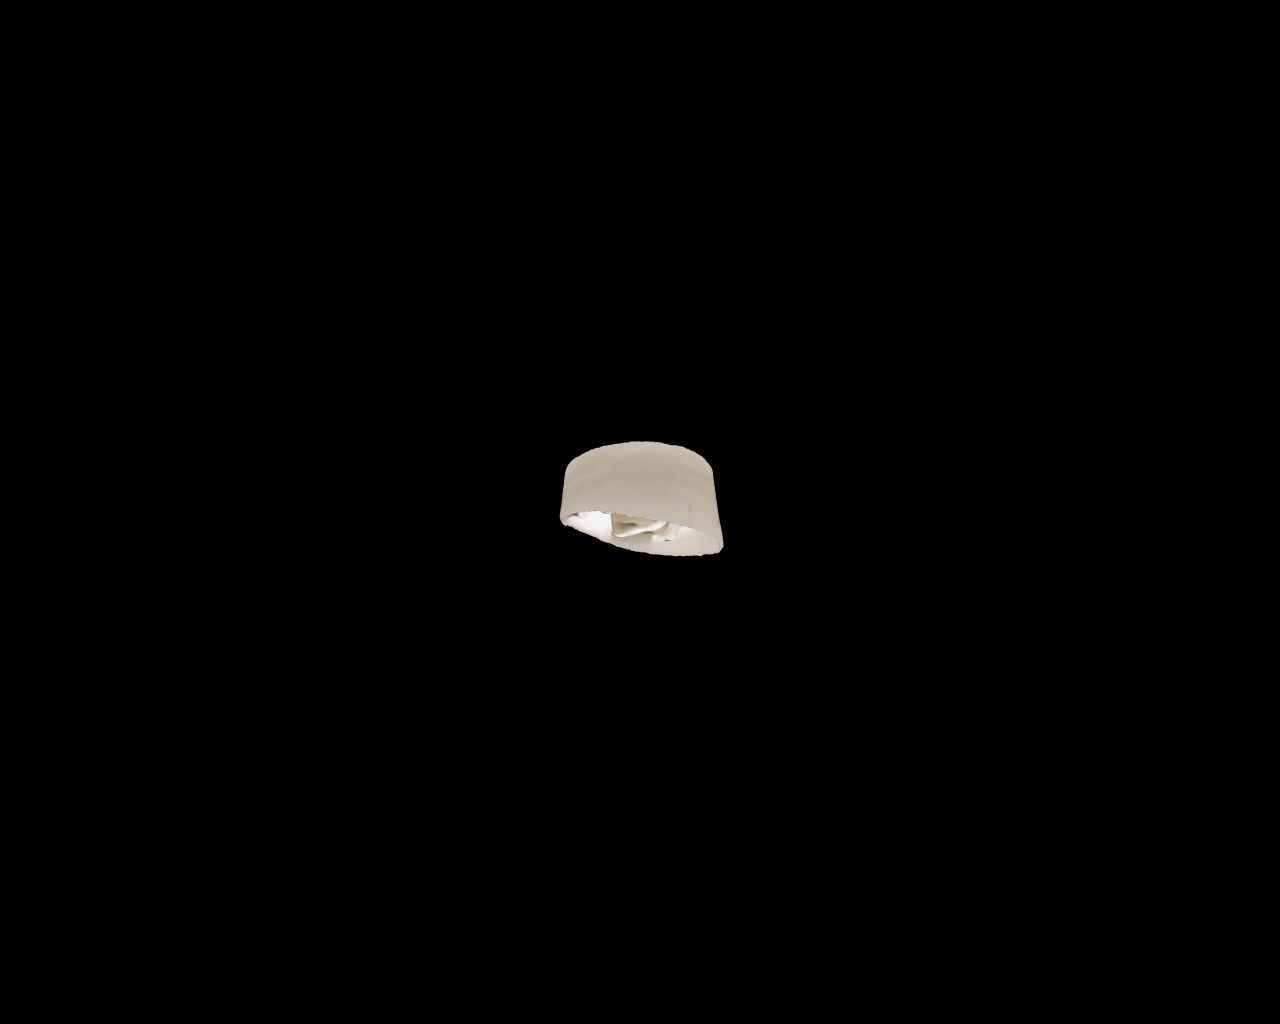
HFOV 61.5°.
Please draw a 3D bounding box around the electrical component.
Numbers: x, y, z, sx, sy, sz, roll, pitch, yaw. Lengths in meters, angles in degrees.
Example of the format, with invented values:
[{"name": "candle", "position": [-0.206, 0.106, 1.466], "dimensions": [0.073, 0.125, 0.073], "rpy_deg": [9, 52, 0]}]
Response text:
[{"name": "electrical component", "position": [0.001, -0.003, 0.650], "dimensions": [0.099, 0.064, 0.099], "rpy_deg": [0, -22, 0]}]
